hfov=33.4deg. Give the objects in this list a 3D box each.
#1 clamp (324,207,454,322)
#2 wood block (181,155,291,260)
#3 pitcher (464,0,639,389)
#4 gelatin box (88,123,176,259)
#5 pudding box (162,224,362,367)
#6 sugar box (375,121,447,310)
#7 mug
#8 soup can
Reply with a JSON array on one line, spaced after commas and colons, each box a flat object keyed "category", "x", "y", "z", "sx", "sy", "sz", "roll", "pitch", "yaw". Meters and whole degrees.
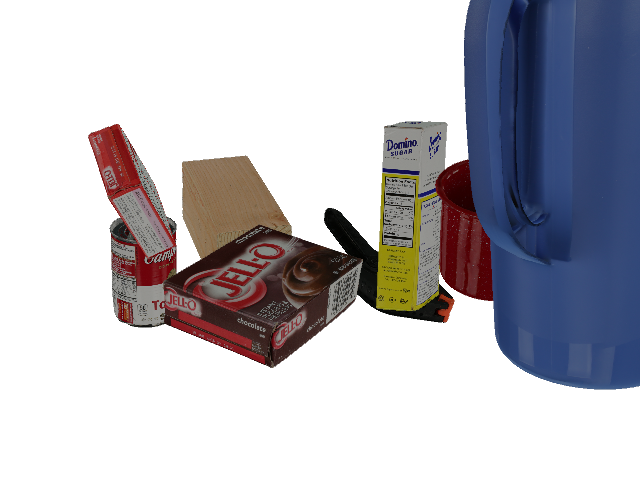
[{"category": "clamp", "x": 0.050, "y": 0.041, "z": 1.222, "sx": 0.210, "sy": 0.036, "sz": 0.164, "roll": 30, "pitch": 37, "yaw": 22}, {"category": "wood block", "x": -0.108, "y": -0.022, "z": 1.326, "sx": 0.090, "sy": 0.090, "sz": 0.206, "roll": -6, "pitch": 30, "yaw": -17}, {"category": "pitcher", "x": 0.140, "y": -0.046, "z": 0.554, "sx": 0.149, "sy": 0.243, "sz": 0.145, "roll": -3, "pitch": 22, "yaw": 0}, {"category": "gelatin box", "x": -0.153, "y": -0.039, "z": 0.864, "sx": 0.030, "sy": 0.073, "sz": 0.089, "roll": -25, "pitch": -37, "yaw": -1}, {"category": "pudding box", "x": -0.038, "y": 0.034, "z": 0.722, "sx": 0.090, "sy": 0.039, "sz": 0.113, "roll": 19, "pitch": 29, "yaw": 26}, {"category": "sugar box", "x": 0.089, "y": -0.026, "z": 1.036, "sx": 0.048, "sy": 0.176, "sz": 0.093, "roll": 3, "pitch": 9, "yaw": 21}, {"category": "mug", "x": 0.146, "y": -0.006, "z": 0.826, "sx": 0.117, "sy": 0.081, "sz": 0.093, "roll": 7, "pitch": 34, "yaw": 13}, {"category": "soup can", "x": -0.183, "y": 0.031, "z": 1.112, "sx": 0.068, "sy": 0.102, "sz": 0.068, "roll": 2, "pitch": 26, "yaw": -1}]
